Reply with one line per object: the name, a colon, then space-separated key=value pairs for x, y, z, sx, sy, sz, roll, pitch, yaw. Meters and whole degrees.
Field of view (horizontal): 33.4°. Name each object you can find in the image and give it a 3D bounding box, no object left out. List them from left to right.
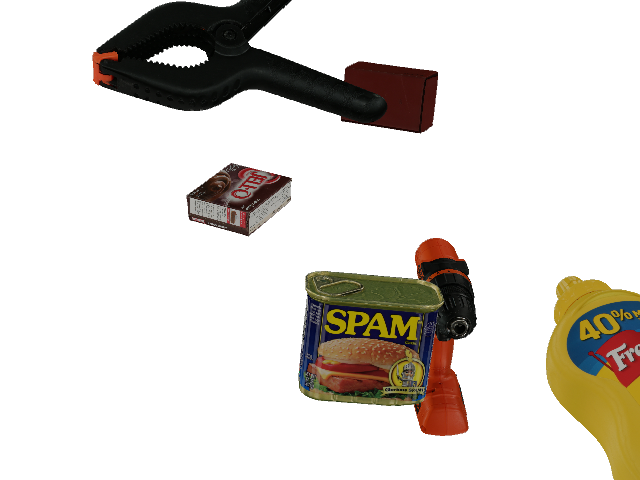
clamp: x=-0.060 y=-0.135 z=0.791 sx=0.209 sy=0.165 sz=0.036 roll=-18 pitch=-27 yaw=-19
pudding box: x=-0.100 y=-0.053 z=1.331 sx=0.090 sy=0.039 sz=0.113 roll=14 pitch=34 yaw=22
can of meat: x=0.035 y=0.074 z=0.798 sx=0.102 sy=0.084 sz=0.057 roll=5 pitch=17 yaw=-4
foam brick: x=0.063 y=-0.132 z=0.979 sx=0.078 sy=0.051 sz=0.053 roll=11 pitch=18 yaw=17
power drill: x=0.133 y=0.111 z=1.139 sx=0.057 sy=0.188 sz=0.184 roll=0 pitch=24 yaw=-1
mustard bottle: x=0.186 y=0.081 z=0.617 sx=0.096 sy=0.058 sz=0.192 roll=-12 pitch=35 yaw=-10
